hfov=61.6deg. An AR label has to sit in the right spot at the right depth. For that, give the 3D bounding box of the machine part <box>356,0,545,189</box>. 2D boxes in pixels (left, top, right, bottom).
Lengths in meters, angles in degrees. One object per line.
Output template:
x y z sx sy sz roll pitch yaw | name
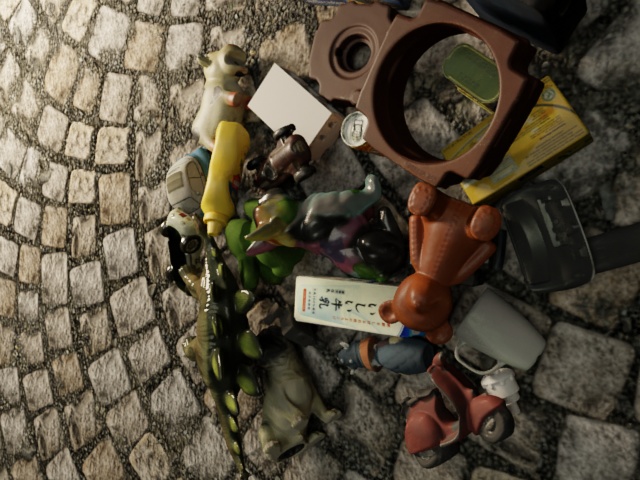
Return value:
0.163 -0.184 0.693 0.202 0.087 0.200 38 119 26 | machine part

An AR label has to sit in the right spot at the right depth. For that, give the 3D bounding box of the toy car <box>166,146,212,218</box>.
-0.238 -0.100 1.019 0.109 0.103 0.161 -19 82 28 | toy car

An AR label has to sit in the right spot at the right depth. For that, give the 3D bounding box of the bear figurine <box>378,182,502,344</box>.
0.148 0.038 0.702 0.120 0.132 0.195 26 94 19 | bear figurine

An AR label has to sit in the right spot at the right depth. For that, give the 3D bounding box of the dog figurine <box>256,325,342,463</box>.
-0.073 0.264 0.930 0.172 0.121 0.191 -49 53 18 | dog figurine

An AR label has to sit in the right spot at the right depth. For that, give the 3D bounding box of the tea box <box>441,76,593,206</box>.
0.266 -0.129 0.735 0.170 0.068 0.098 -33 74 25 | tea box

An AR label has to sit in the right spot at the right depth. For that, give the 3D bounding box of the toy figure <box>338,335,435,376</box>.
0.100 0.180 0.839 0.155 0.057 0.064 -6 80 35 | toy figure

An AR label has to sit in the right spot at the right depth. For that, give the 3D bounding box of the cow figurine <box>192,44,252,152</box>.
-0.184 -0.265 1.001 0.127 0.085 0.194 30 109 26 | cow figurine

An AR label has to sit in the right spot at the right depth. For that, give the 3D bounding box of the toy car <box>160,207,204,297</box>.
-0.256 0.030 1.021 0.074 0.056 0.201 33 138 26 | toy car

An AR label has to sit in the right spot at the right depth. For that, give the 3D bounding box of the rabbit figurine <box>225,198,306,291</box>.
-0.100 0.006 0.947 0.170 0.121 0.159 -1 96 49 | rabbit figurine

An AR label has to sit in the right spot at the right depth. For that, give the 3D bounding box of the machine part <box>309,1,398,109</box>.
0.063 -0.296 0.867 0.180 0.056 0.179 -1 87 31 | machine part

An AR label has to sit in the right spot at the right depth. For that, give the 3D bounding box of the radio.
0.247 -0.306 0.657 0.131 0.229 0.073 36 111 22 | radio

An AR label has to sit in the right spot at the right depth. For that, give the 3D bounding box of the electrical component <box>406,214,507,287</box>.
0.198 0.007 0.781 0.134 0.058 0.114 9 96 30 | electrical component

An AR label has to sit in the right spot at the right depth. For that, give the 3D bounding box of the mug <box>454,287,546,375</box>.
0.244 0.137 0.735 0.107 0.080 0.109 33 84 19 | mug

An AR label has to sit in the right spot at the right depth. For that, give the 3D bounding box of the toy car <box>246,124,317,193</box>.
-0.073 -0.119 0.902 0.089 0.053 0.202 62 149 -1 | toy car

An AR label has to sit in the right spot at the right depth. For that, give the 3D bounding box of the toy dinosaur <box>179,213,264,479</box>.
-0.166 0.186 0.914 0.199 0.105 0.470 0 100 66 | toy dinosaur

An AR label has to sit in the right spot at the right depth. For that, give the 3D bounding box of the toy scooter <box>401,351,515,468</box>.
0.176 0.239 0.768 0.184 0.075 0.135 -44 69 39 | toy scooter

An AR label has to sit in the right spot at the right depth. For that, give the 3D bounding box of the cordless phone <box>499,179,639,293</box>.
0.342 -0.018 0.695 0.184 0.088 0.146 -19 79 18 | cordless phone

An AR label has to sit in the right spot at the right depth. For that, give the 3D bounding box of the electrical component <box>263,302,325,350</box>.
-0.044 0.147 0.905 0.045 0.102 0.078 -45 36 18 | electrical component

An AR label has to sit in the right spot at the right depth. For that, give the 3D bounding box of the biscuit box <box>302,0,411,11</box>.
0.051 -0.416 0.871 0.203 0.063 0.059 18 99 30 | biscuit box

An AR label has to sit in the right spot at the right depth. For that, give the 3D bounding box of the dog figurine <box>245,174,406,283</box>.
-0.002 -0.002 0.813 0.219 0.108 0.191 -18 75 -10 | dog figurine
